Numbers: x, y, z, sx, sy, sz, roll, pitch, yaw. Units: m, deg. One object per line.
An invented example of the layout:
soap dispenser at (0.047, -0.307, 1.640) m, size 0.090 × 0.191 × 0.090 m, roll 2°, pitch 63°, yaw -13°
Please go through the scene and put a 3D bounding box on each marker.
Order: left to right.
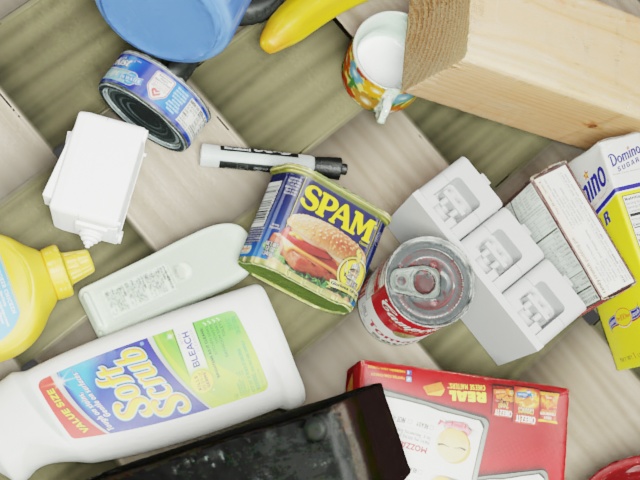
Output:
marker at (-0.037, -0.063, 0.869) m, size 0.121 × 0.020 × 0.020 m, roll 5°, pitch 75°, yaw -9°

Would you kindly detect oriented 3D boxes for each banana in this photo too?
banana at (0.030, -0.210, 0.897) m, size 0.197 × 0.070 × 0.037 m, roll -25°, pitch 119°, yaw -10°

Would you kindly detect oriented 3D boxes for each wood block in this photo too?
wood block at (0.178, -0.144, 0.860) m, size 0.205 × 0.091 × 0.090 m, roll 14°, pitch 74°, yaw -26°

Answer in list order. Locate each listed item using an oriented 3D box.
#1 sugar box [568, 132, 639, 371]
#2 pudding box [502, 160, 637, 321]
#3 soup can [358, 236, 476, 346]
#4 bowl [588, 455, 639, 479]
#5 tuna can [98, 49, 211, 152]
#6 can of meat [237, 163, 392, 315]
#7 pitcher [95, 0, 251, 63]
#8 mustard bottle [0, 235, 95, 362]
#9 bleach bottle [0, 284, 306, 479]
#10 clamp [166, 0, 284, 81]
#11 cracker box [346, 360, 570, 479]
sugar box at (0.249, 0.011, 0.863) m, size 0.048 × 0.093 × 0.176 m, roll -16°, pitch 79°, yaw -16°
pudding box at (0.195, 0.004, 0.855) m, size 0.039 × 0.090 × 0.113 m, roll -27°, pitch 80°, yaw -17°
soup can at (0.071, 0.042, 0.819) m, size 0.068 × 0.102 × 0.068 m, roll 2°, pitch 76°, yaw -10°
bowl at (0.249, 0.249, 0.823) m, size 0.162 × 0.055 × 0.162 m, roll 2°, pitch 76°, yaw -10°
tuna can at (-0.129, -0.107, 0.829) m, size 0.086 × 0.086 × 0.033 m, roll 34°, pitch 75°, yaw -1°
can of meat at (-0.006, 0.001, 0.829) m, size 0.102 × 0.058 × 0.084 m, roll 29°, pitch 74°, yaw -26°
pitcher at (-0.093, -0.257, 0.828) m, size 0.145 × 0.149 × 0.242 m, roll 24°, pitch 59°, yaw -10°
mustard bottle at (-0.259, 0.047, 0.781) m, size 0.191 × 0.058 × 0.096 m, roll -21°, pitch 76°, yaw -14°
bleach bottle at (-0.144, 0.120, 0.784) m, size 0.250 × 0.068 × 0.102 m, roll -21°, pitch 81°, yaw -12°
clamp at (-0.086, -0.194, 0.882) m, size 0.171 × 0.039 × 0.120 m, roll -21°, pitch 79°, yaw -14°
cracker box at (0.092, 0.208, 0.798) m, size 0.164 × 0.072 × 0.213 m, roll 8°, pitch 76°, yaw -6°
